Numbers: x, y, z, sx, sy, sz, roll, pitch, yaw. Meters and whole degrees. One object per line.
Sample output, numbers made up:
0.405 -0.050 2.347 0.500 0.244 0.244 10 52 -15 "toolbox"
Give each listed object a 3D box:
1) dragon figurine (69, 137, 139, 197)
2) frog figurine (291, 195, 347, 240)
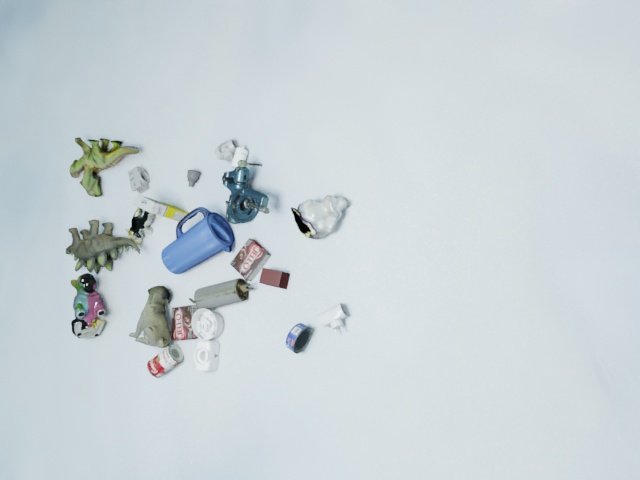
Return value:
-0.899 -0.295 2.113 0.412 0.122 0.241 16 101 31 "dragon figurine"
0.005 -0.081 1.607 0.161 0.120 0.139 -32 49 -24 "frog figurine"
